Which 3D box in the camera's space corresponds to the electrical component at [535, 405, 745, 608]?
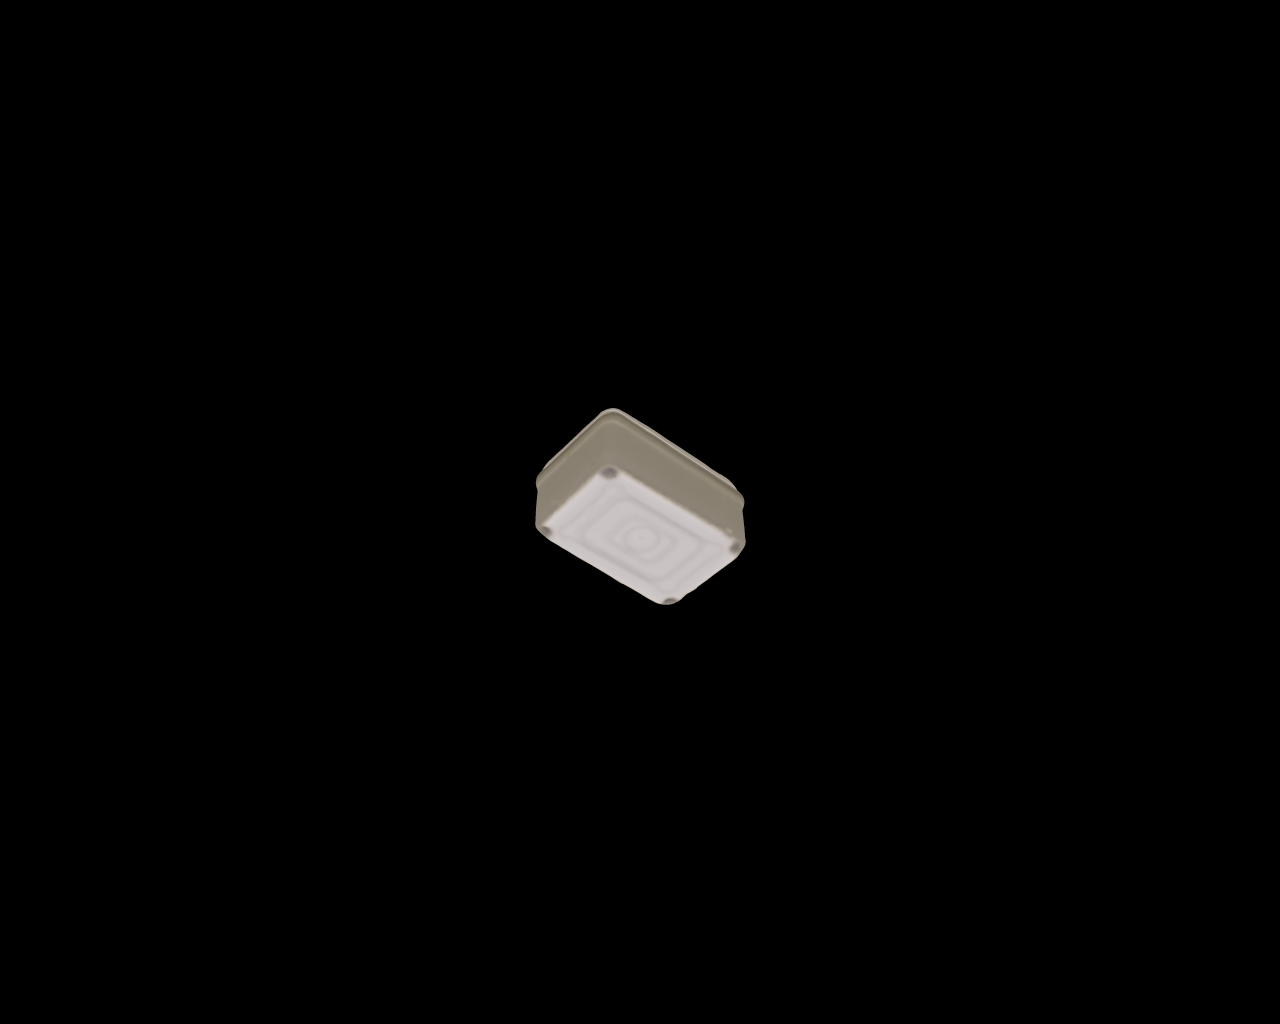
[{"bbox_3d":[0.001,-0.003,0.650,0.113,0.057,0.078,32,-54,-27],"label":"electrical component"}]
